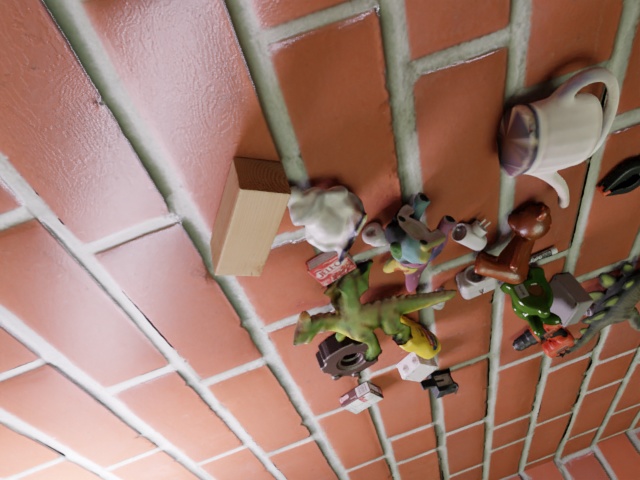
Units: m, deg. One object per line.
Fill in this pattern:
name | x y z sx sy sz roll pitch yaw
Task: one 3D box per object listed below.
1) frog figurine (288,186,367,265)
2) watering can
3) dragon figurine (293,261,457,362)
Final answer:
frog figurine | 0.003 -0.049 0.980 0.159 0.125 0.134 30 135 2
watering can | 0.453 -0.172 1.008 0.225 0.106 0.339 -12 136 -9
dragon figurine | 0.122 0.149 1.218 0.411 0.124 0.238 -30 129 -4
